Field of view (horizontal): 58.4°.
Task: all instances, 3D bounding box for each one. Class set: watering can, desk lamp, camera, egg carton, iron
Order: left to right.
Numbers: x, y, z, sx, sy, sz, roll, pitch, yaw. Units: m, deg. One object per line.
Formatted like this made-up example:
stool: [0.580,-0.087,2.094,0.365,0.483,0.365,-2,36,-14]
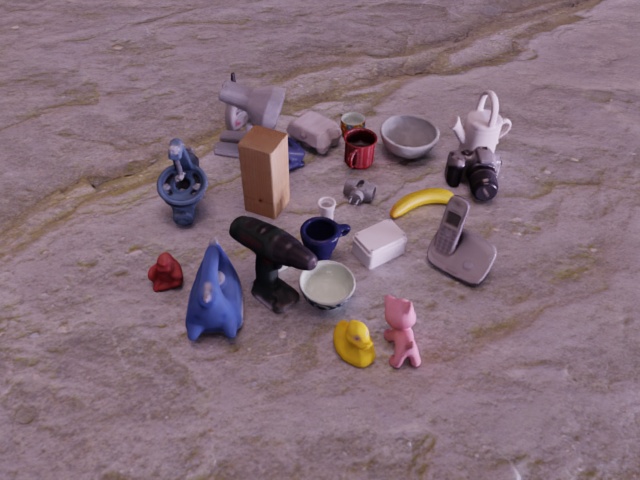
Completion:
iron: [-0.225,0.079,1.205,0.118,0.141,0.258,-3,46,-4]
desk lamp: [-0.190,-0.328,1.548,0.203,0.214,0.118,8,46,6]
egg carton: [-0.018,-0.309,1.636,0.150,0.069,0.107,30,52,24]
camera: [0.410,-0.176,1.501,0.143,0.101,0.137,2,46,1]
watering can: [0.442,-0.317,1.574,0.173,0.194,0.100,-23,51,-22]

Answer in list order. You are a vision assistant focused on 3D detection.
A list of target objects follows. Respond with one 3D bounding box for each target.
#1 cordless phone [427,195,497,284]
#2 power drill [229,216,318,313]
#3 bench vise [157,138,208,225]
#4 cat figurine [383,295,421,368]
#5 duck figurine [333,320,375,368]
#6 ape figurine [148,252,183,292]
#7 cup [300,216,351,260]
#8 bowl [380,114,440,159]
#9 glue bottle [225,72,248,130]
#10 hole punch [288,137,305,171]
cordless phone: [0.324,-0.003,1.273,0.147,0.185,0.094,27,51,23]
power drill: [-0.093,0.052,1.189,0.229,0.208,0.076,33,54,26]
bench vise: [-0.343,-0.173,1.389,0.122,0.220,0.207,-14,48,-15]
cat figurine: [0.165,0.173,1.144,0.067,0.118,0.127,-6,47,-7]
duck figurine: [0.069,0.193,1.144,0.078,0.086,0.104,-25,52,-23]
ape figurine: [-0.335,0.064,1.250,0.077,0.092,0.076,21,49,18]
cup: [0.012,0.005,1.317,0.118,0.095,0.091,-12,48,-13]
bowl: [0.249,-0.280,1.614,0.167,0.075,0.167,1,46,-1]
glue bottle: [-0.245,-0.402,1.646,0.037,0.173,0.078,24,50,21]
hole punch: [-0.101,-0.248,1.560,0.101,0.091,0.108,-27,53,-25]
